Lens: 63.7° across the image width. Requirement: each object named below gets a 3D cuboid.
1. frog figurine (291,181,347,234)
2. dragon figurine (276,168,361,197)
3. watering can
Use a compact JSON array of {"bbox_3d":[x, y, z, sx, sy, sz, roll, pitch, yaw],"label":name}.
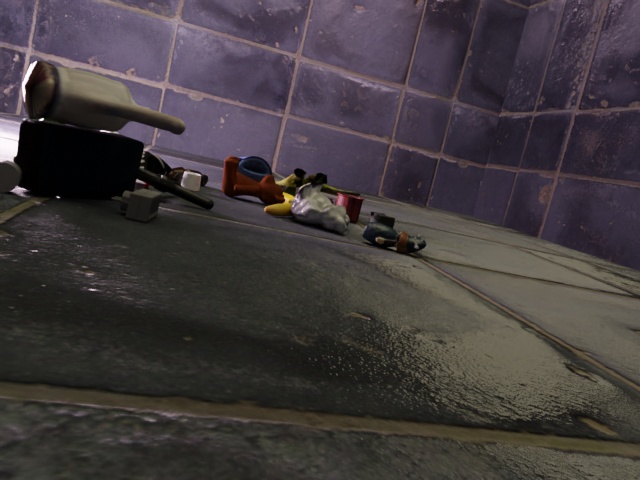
[{"bbox_3d":[0.004,-0.069,1.370,0.161,0.122,0.137,53,9,13],"label":"frog figurine"},{"bbox_3d":[-0.064,-0.210,2.064,0.409,0.122,0.243,12,1,-16],"label":"dragon figurine"},{"bbox_3d":[-0.408,-0.252,0.948,0.224,0.103,0.350,4,14,-44],"label":"watering can"}]
